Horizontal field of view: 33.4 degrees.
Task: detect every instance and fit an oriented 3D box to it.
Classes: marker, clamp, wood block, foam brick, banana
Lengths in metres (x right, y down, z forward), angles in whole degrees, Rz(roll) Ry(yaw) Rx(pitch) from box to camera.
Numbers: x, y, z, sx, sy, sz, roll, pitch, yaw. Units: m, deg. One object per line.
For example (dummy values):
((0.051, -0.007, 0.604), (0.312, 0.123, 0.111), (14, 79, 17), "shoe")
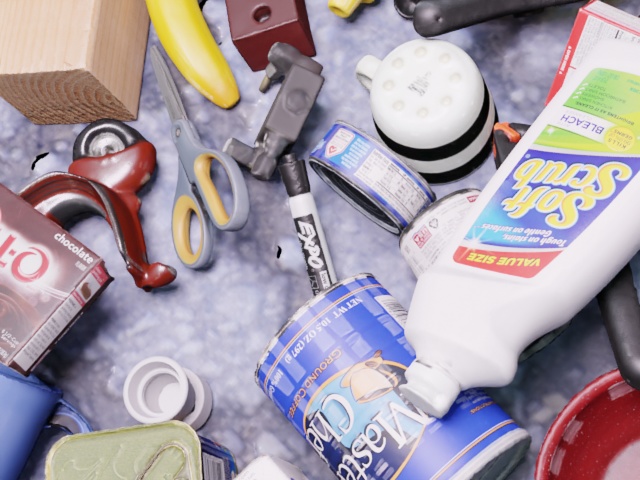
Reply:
((-0.005, 0.001, 0.716), (0.020, 0.020, 0.121), (-15, 93, 9), "marker")
((0.178, -0.006, 0.663), (0.164, 0.036, 0.210), (-39, 55, -24), "clamp")
((0.132, -0.174, 0.740), (0.171, 0.039, 0.120), (-12, 25, -8), "clamp")
((-0.186, -0.201, 0.820), (0.091, 0.090, 0.206), (-1, 72, 16), "wood block")
((-0.040, -0.175, 0.792), (0.053, 0.051, 0.078), (-15, 69, 10), "foam brick")
((-0.101, -0.193, 0.814), (0.069, 0.037, 0.198), (-2, 72, -11), "banana")

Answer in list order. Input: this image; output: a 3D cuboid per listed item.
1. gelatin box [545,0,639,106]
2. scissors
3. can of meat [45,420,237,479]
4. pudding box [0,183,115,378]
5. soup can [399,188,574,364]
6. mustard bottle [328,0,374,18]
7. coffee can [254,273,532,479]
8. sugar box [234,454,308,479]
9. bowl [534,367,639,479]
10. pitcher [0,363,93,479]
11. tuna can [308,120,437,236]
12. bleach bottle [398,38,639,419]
((0.201, -0.105, 0.695), (0.089, 0.073, 0.030), (30, 38, 22), "gelatin box")
((-0.104, -0.058, 0.783), (0.202, 0.016, 0.096), (52, 125, 44), "scissors")
((-0.110, 0.155, 0.682), (0.102, 0.084, 0.057), (-10, 69, 11), "can of meat")
((-0.205, 0.022, 0.693), (0.113, 0.039, 0.090), (34, 74, 18), "pudding box")
((0.104, 0.026, 0.678), (0.068, 0.068, 0.102), (-34, 66, 2), "soup can")
((0.055, -0.249, 0.789), (0.096, 0.058, 0.191), (22, 79, 22), "mustard bottle")
((0.042, 0.104, 0.649), (0.103, 0.102, 0.140), (-43, 67, -2), "coffee can")
((0.022, 0.204, 0.626), (0.048, 0.093, 0.176), (-43, 67, -3), "sugar box")
((0.206, 0.152, 0.615), (0.162, 0.055, 0.162), (-5, 71, 13), "bowl")
((-0.267, 0.185, 0.699), (0.149, 0.144, 0.243), (17, 80, 32), "pitcher")
((0.034, -0.040, 0.709), (0.086, 0.086, 0.034), (37, 85, 22), "tuna can")
((0.135, -0.002, 0.610), (0.103, 0.068, 0.250), (28, 70, 32), "bleach bottle")
